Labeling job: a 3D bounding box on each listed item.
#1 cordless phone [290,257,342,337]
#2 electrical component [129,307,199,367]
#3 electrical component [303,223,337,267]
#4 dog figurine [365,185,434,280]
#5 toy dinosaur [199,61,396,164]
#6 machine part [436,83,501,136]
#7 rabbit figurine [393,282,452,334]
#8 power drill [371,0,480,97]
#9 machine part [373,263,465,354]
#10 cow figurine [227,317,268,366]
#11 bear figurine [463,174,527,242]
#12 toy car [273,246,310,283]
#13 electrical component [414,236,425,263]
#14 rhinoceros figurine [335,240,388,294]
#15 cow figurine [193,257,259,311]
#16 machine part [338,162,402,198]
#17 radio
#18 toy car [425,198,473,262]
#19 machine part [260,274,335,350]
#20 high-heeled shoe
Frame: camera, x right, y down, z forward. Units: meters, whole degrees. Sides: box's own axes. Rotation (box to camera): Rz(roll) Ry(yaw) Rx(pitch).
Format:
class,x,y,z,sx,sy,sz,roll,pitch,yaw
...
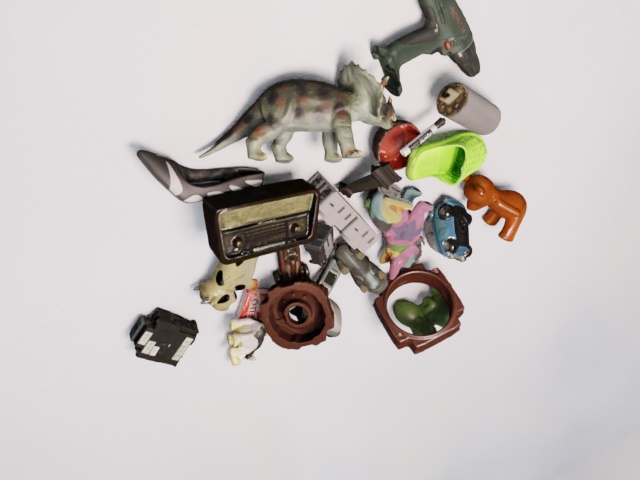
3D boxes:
class,x,y,z,sx,sy,sz,roll,pitch,yaw
cordless phone,0.023,0.142,1.363,0.146,0.089,0.184,33,87,-36
electrical component,-0.366,0.222,1.241,0.134,0.058,0.115,29,104,-36
electrical component,-0.003,-0.004,1.237,0.075,0.048,0.119,-59,152,-37
dog figurine,0.175,-0.016,1.298,0.191,0.109,0.219,5,118,-25
toy dinosaur,-0.034,-0.247,1.047,0.405,0.131,0.192,0,90,-7
machine part,0.331,-0.287,1.190,0.243,0.079,0.079,8,119,-49
rabbit figurine,0.291,0.211,1.495,0.170,0.159,0.121,-6,147,0
power drill,0.221,-0.382,1.102,0.207,0.086,0.231,-32,129,3
machine part,0.256,0.176,1.400,0.201,0.201,0.087,-26,154,-7
cow figurine,-0.180,0.252,1.329,0.098,0.068,0.167,-7,144,-19
bear figurine,0.428,-0.089,1.366,0.196,0.120,0.131,11,119,-28
toy car,-0.072,0.032,1.257,0.089,0.053,0.201,-17,125,-18
electrical component,0.231,0.026,1.400,0.078,0.045,0.102,14,115,0
rhinoceros figurine,0.103,0.076,1.326,0.073,0.112,0.190,-47,123,2
cow figurine,-0.204,0.079,1.205,0.127,0.086,0.194,2,123,-33
machine part,0.108,-0.130,1.199,0.139,0.039,0.084,-17,151,28
radio,-0.116,-0.039,1.093,0.229,0.073,0.131,-14,124,-26
toy car,0.322,-0.019,1.367,0.109,0.161,0.103,13,160,-39
machine part,-0.051,0.170,1.258,0.179,0.056,0.179,1,105,5
high-heeled shoe,-0.223,-0.137,1.058,0.145,0.086,0.248,-46,133,4
